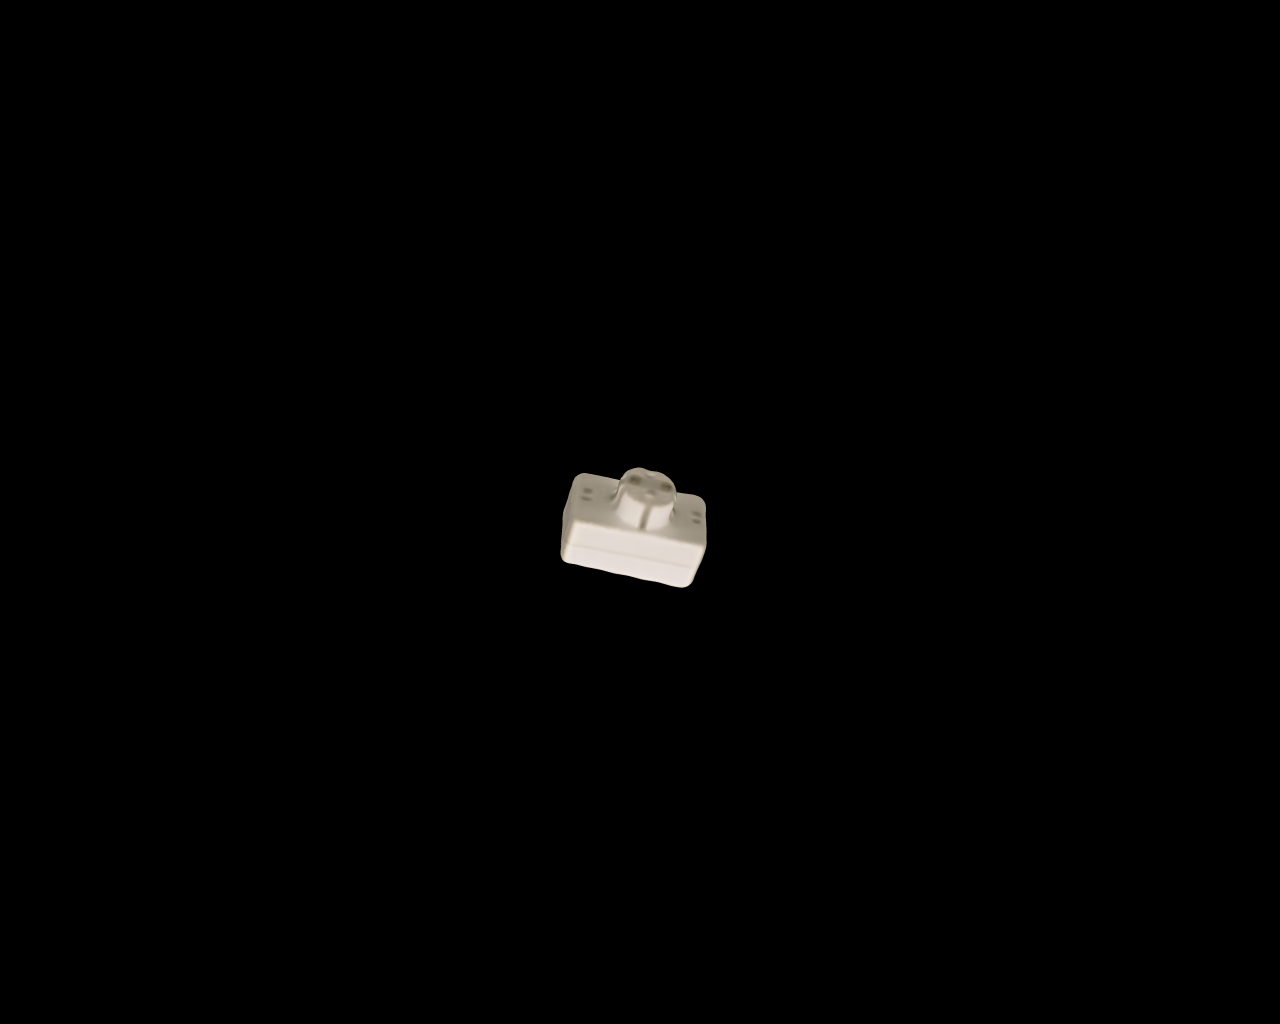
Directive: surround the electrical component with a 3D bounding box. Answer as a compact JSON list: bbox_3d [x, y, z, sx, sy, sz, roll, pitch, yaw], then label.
[{"bbox_3d":[0.001,-0.003,0.650,0.083,0.075,0.047,12,40,-10],"label":"electrical component"}]
